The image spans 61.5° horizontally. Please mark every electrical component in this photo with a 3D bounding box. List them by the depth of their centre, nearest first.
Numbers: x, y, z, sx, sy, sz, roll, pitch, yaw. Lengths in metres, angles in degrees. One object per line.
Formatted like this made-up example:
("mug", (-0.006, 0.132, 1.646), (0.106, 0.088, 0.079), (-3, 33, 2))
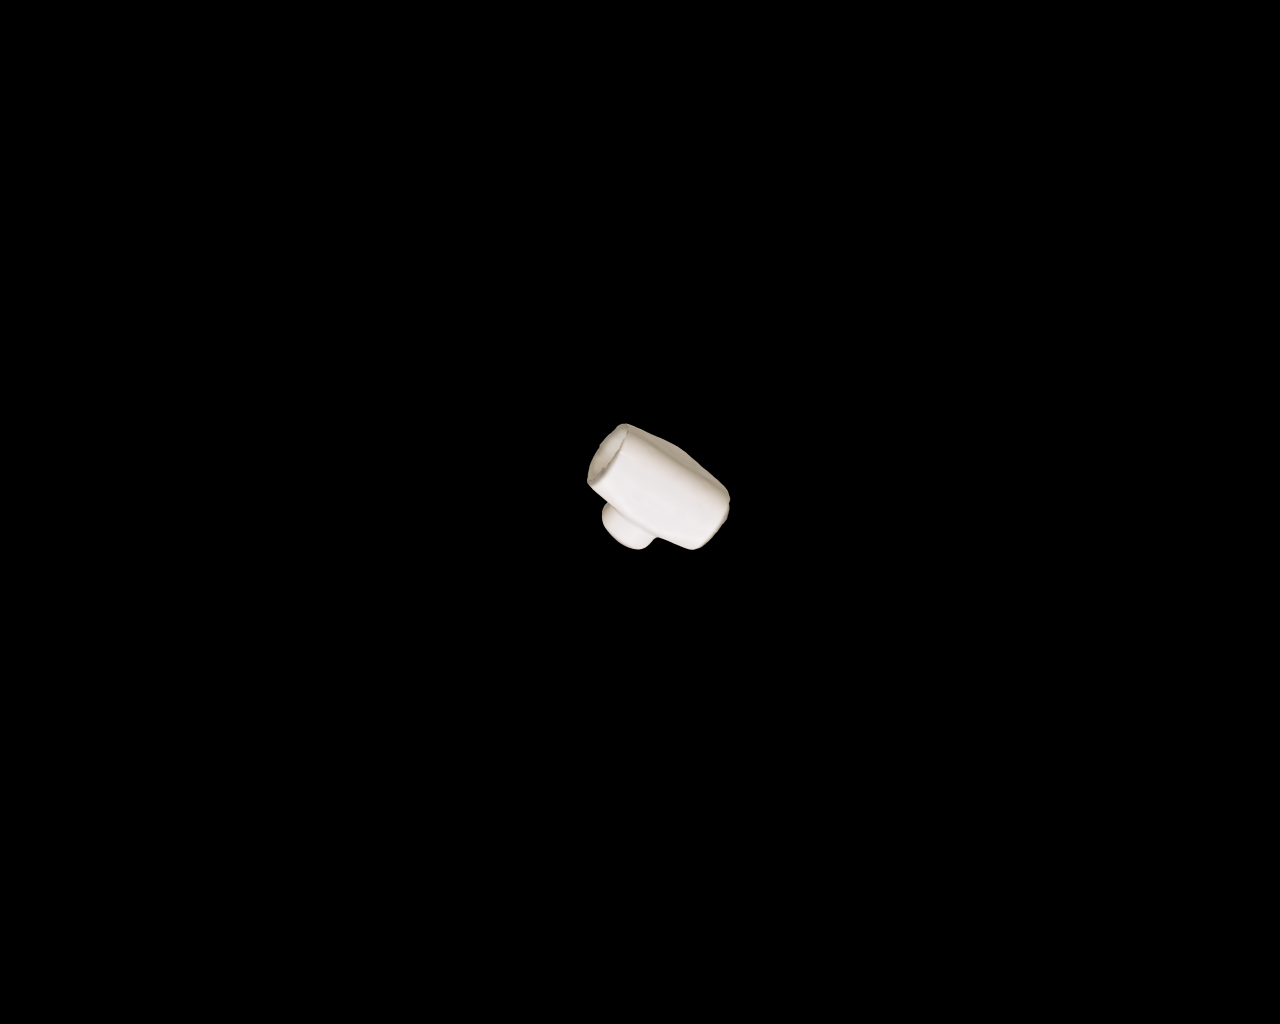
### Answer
("electrical component", (0.001, -0.003, 0.650), (0.077, 0.079, 0.044), (32, 26, -18))
